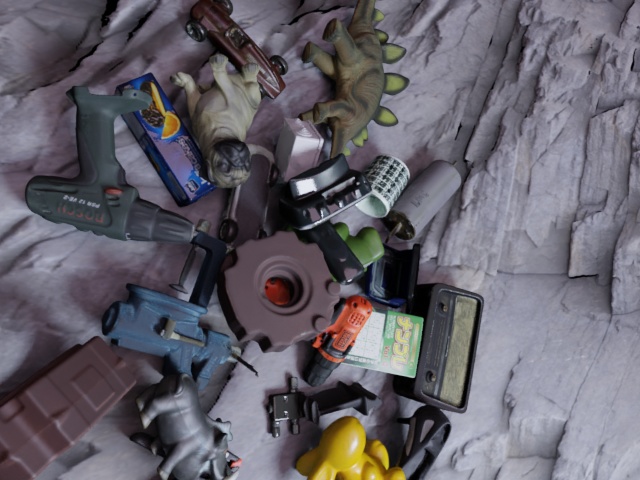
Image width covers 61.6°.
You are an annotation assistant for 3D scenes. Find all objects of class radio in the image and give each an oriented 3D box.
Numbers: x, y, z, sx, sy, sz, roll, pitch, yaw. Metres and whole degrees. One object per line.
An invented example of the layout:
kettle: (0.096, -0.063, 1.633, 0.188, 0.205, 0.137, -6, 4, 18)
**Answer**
radio: (0.226, 0.199, 1.022, 0.131, 0.073, 0.229, 21, 72, -24)

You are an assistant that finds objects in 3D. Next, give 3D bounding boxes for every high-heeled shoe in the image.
high-heeled shoe: (0.169, 0.408, 0.917, 0.086, 0.145, 0.248, 12, 75, -26)

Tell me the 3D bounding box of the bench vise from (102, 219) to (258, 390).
bench vise: (-0.189, 0.091, 0.792, 0.223, 0.129, 0.240, 24, 75, -26)

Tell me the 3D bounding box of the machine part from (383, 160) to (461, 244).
machine part: (0.201, -0.080, 1.051, 0.243, 0.079, 0.079, -44, 103, -27)

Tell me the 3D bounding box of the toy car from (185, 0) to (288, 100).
toy car: (-0.137, -0.330, 0.925, 0.202, 0.053, 0.089, 44, 61, -14)

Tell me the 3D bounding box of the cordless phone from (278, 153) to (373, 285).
cordless phone: (0.035, -0.030, 0.850, 0.146, 0.088, 0.184, -29, 73, -21)

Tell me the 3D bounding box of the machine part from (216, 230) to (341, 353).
machine part: (-0.059, 0.071, 0.772, 0.179, 0.056, 0.179, 8, 67, -19)

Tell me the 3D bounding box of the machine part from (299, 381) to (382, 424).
machine part: (0.032, 0.270, 0.903, 0.139, 0.084, 0.039, -2, 109, -32)

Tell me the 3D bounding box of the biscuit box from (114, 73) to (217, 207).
biscuit box: (-0.238, -0.152, 0.835, 0.063, 0.059, 0.202, -36, 99, -28)

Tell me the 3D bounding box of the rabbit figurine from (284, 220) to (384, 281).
rabbit figurine: (-0.002, -0.003, 0.929, 0.159, 0.121, 0.170, -24, 76, -22)

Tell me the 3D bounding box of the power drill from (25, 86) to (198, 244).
power drill: (-0.281, -0.103, 0.752, 0.232, 0.086, 0.207, 4, 95, -3)

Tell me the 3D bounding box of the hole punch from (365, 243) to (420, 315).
hole punch: (0.138, 0.066, 0.992, 0.092, 0.115, 0.142, 3, 72, 15)

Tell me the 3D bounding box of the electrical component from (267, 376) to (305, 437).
electrical component: (-0.056, 0.274, 0.886, 0.063, 0.021, 0.094, 3, 81, -27)

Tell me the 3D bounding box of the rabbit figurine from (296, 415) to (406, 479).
rabbit figurine: (0.042, 0.358, 0.870, 0.162, 0.122, 0.173, -19, 118, -4)

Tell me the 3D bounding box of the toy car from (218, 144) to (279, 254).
toy car: (-0.119, -0.060, 0.889, 0.073, 0.056, 0.201, 17, 75, -32)

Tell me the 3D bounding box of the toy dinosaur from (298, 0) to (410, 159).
toy dinosaur: (0.069, -0.323, 1.010, 0.198, 0.105, 0.471, 13, 85, -34)

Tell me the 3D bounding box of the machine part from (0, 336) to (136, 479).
machine part: (-0.334, 0.211, 0.626, 0.087, 0.201, 0.201, 51, 18, -5)

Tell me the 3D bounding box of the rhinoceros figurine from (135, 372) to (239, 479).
rhinoceros figurine: (-0.180, 0.271, 0.744, 0.112, 0.073, 0.190, -27, 106, -22)

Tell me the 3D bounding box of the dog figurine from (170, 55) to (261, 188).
dog figurine: (-0.139, -0.172, 0.853, 0.172, 0.121, 0.190, -13, 88, -56)
